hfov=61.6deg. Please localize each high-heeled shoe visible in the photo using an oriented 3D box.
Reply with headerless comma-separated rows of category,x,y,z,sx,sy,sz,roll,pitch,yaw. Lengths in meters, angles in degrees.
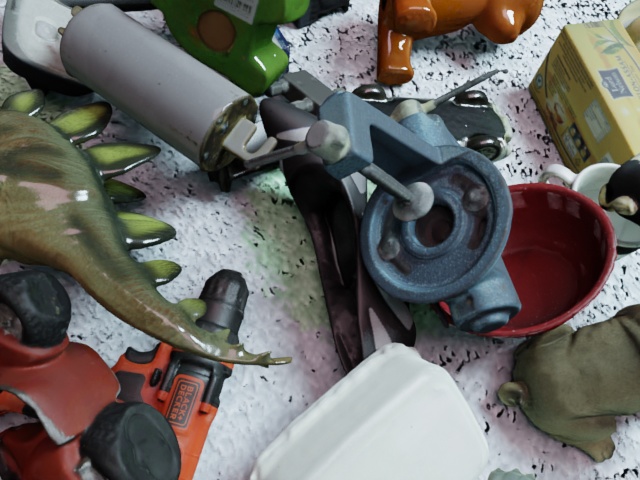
high-heeled shoe,-0.001,-0.001,0.461,0.248,0.086,0.145,48,47,-4

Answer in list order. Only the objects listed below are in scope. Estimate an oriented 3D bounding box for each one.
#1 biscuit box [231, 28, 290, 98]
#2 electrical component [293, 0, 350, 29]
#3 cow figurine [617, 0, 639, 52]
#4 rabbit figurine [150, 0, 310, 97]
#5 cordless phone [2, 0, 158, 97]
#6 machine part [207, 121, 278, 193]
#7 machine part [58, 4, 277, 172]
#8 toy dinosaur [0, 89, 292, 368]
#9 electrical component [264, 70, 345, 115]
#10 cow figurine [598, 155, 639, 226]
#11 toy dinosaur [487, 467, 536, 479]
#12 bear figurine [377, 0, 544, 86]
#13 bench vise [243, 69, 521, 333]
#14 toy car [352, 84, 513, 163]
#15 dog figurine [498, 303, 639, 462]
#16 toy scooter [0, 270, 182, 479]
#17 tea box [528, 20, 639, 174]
biscuit box,-0.103,-0.255,0.608,0.059,0.062,0.203,-23,67,-15
electrical component,-0.028,-0.296,0.643,0.119,0.047,0.075,-30,69,-18
cow figurine,0.378,-0.174,0.588,0.086,0.127,0.195,-15,80,15
rabbit figurine,-0.078,-0.238,0.518,0.159,0.121,0.170,19,46,4
cordless phone,-0.218,-0.222,0.557,0.184,0.088,0.146,-6,64,-1
machine part,-0.052,-0.092,0.542,0.139,0.039,0.084,-22,72,-27
machine part,-0.143,-0.136,0.479,0.243,0.079,0.079,36,66,11
toy dinosaur,-0.226,-0.036,0.428,0.198,0.105,0.472,-28,62,-40
electrical component,-0.013,-0.156,0.573,0.063,0.021,0.094,42,43,16
cow figurine,0.288,-0.027,0.394,0.098,0.167,0.068,-13,109,0
toy dinosaur,0.068,0.277,0.319,0.405,0.192,0.131,-23,24,0
bear figurine,0.166,-0.248,0.602,0.196,0.120,0.132,6,67,-8
bench vise,0.070,-0.047,0.401,0.129,0.240,0.223,-20,62,35
toy car,0.105,-0.115,0.557,0.202,0.056,0.073,0,65,-13
dog figurine,0.242,0.087,0.398,0.172,0.190,0.121,-21,67,-13
toy scooter,-0.183,0.118,0.345,0.135,0.075,0.183,-32,95,15
tea box,0.296,-0.134,0.565,0.068,0.098,0.169,-8,66,-8
